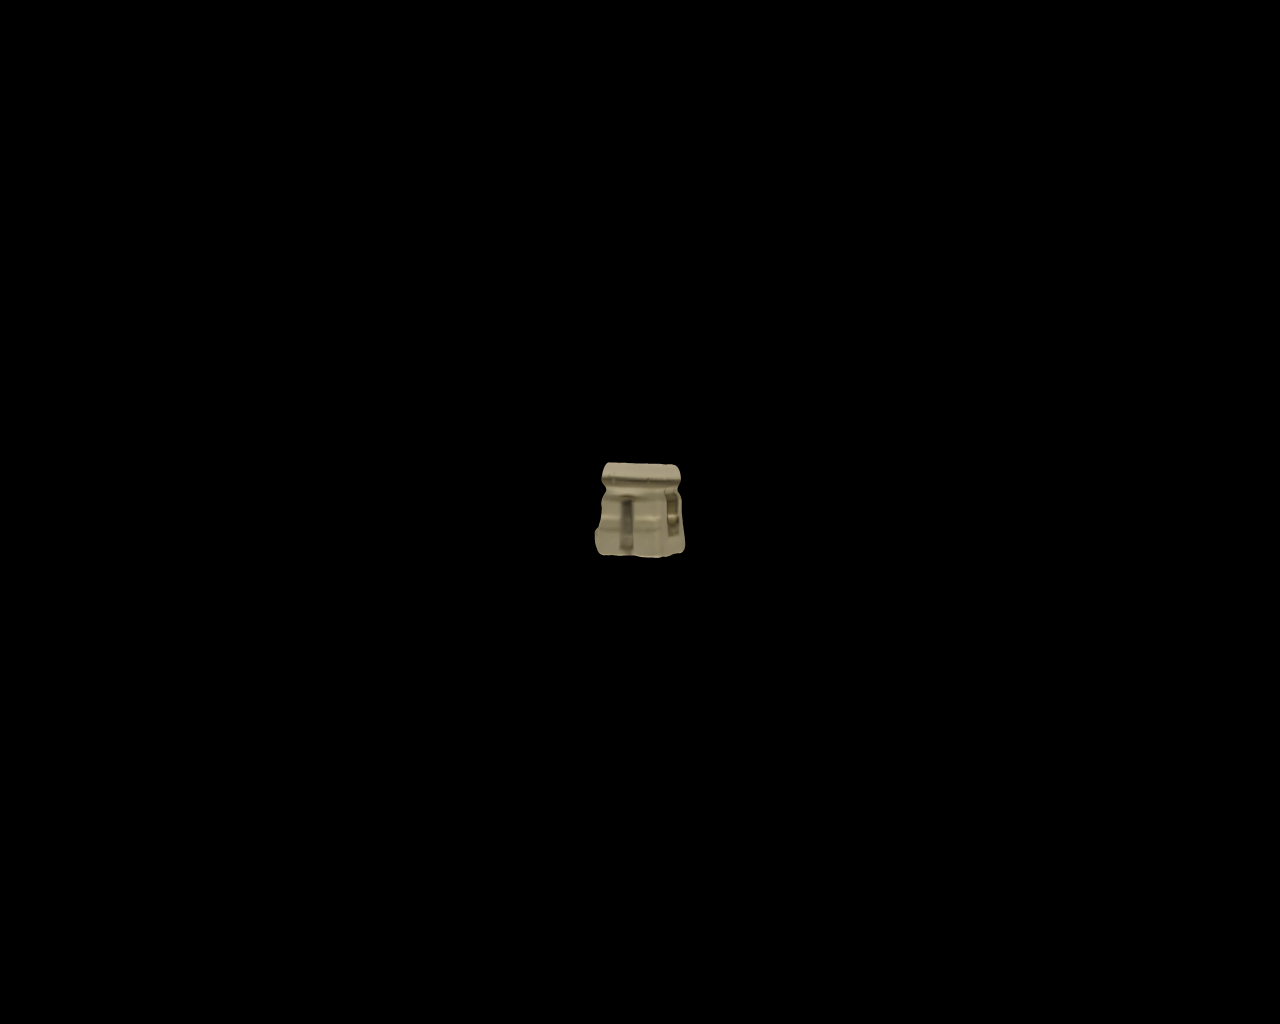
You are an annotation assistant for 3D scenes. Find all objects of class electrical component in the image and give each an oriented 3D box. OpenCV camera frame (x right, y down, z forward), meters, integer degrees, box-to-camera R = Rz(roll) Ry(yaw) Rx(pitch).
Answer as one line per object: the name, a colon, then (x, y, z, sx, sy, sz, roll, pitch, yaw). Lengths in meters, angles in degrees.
electrical component: (0.001, -0.003, 0.650, 0.066, 0.055, 0.048, 2, 4, 27)
